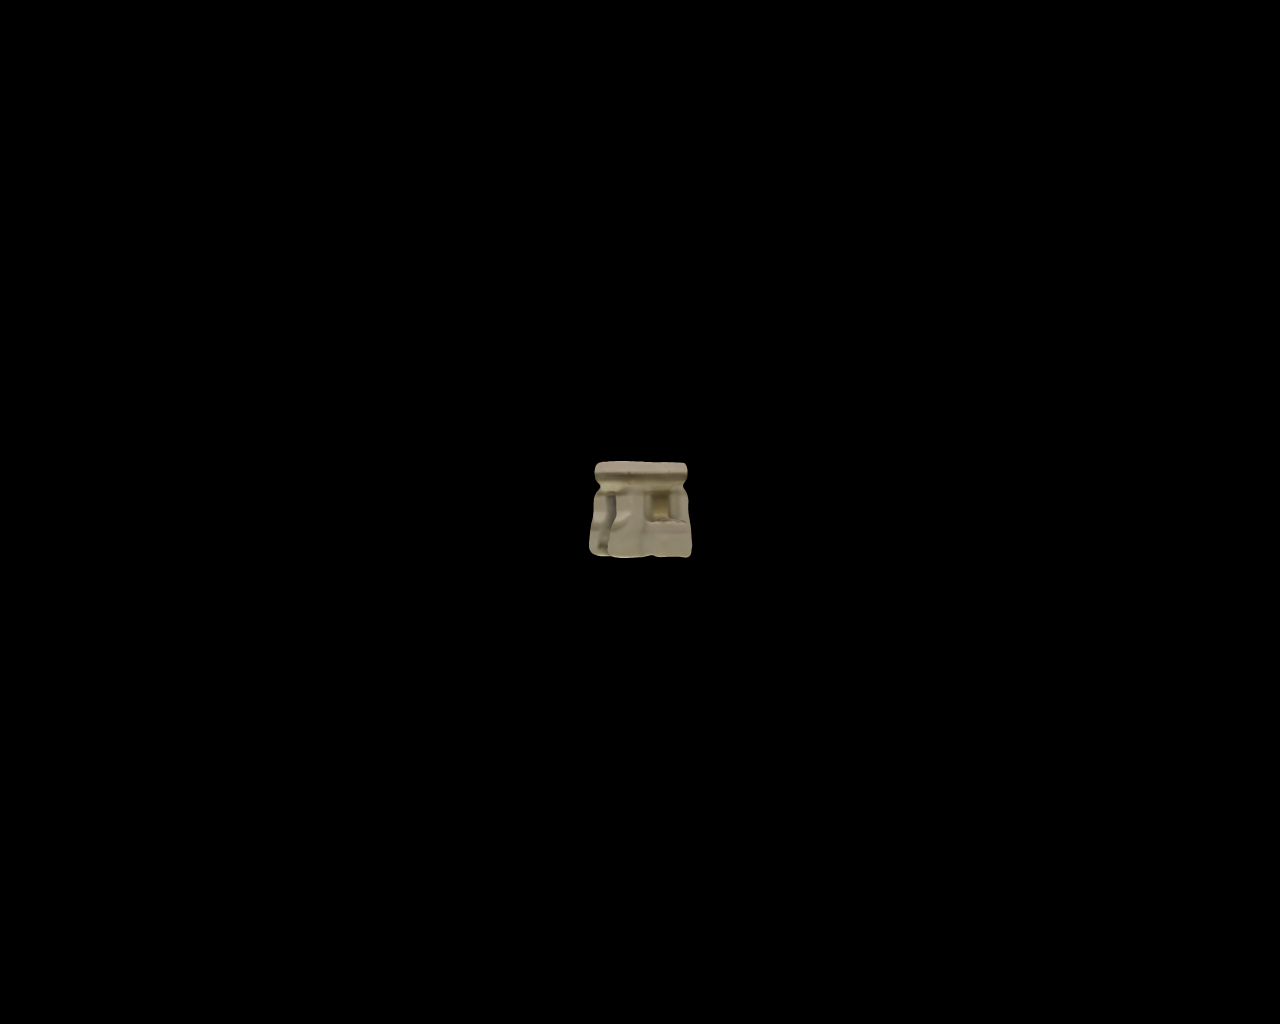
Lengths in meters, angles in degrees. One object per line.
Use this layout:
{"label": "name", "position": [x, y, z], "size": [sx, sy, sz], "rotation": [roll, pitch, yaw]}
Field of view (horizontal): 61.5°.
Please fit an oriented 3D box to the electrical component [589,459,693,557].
{"label": "electrical component", "position": [0.001, -0.003, 0.650], "size": [0.058, 0.057, 0.078], "rotation": [0, 0, -32]}
